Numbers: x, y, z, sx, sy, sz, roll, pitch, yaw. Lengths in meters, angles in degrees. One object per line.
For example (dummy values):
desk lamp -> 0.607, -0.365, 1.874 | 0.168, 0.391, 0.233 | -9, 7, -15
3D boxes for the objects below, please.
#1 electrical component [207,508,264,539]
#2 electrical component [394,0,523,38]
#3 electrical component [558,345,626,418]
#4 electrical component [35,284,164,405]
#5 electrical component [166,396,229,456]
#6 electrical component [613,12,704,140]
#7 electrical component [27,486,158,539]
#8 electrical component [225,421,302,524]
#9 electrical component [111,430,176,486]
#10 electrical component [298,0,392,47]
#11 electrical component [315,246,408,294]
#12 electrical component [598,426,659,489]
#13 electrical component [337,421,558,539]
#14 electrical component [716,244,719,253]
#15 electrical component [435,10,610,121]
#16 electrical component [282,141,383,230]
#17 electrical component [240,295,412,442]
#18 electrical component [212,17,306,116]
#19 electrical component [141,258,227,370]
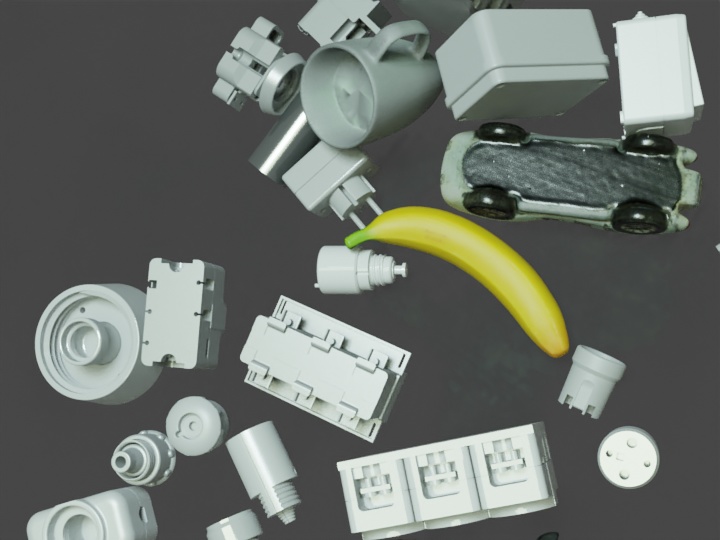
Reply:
electrical component -> -0.098, 0.230, 0.885 | 0.045, 0.045, 0.055 | -26, 78, 11
electrical component -> 0.070, -0.232, 0.837 | 0.089, 0.150, 0.061 | 30, 93, 16
electrical component -> 0.178, 0.087, 0.832 | 0.040, 0.040, 0.046 | 24, 96, 16
electrical component -> -0.228, 0.063, 0.930 | 0.108, 0.060, 0.108 | -2, 84, 15
electrical component -> -0.129, 0.129, 0.896 | 0.048, 0.062, 0.048 | -2, 83, 15
electrical component -> 0.230, -0.154, 0.832 | 0.061, 0.062, 0.096 | -5, 83, 14
electrical component -> -0.230, 0.221, 0.914 | 0.095, 0.059, 0.053 | -19, 79, 12
electrical component -> -0.074, 0.170, 0.886 | 0.043, 0.043, 0.081 | -29, 77, 10
electrical component -> -0.188, 0.160, 0.908 | 0.048, 0.062, 0.048 | -2, 83, 15
electrical component -> -0.015, -0.213, 0.914 | 0.064, 0.042, 0.081 | -45, 75, 8
electrical component -> 0.000, 0.000, 0.887 | 0.078, 0.040, 0.040 | 0, 84, 14
electrical component -> 0.203, 0.141, 0.810 | 0.045, 0.055, 0.045 | -2, 83, 15
electrical component -> 0.070, 0.162, 0.825 | 0.150, 0.089, 0.061 | -13, 81, 13
electrical component -> 0.298, -0.017, 0.811 | 0.046, 0.040, 0.040 | -35, 76, 15
electrical component -> 0.125, -0.157, 0.829 | 0.113, 0.078, 0.057 | -7, 76, -26
electrical component -> -0.012, -0.067, 0.894 | 0.066, 0.047, 0.076 | -41, 76, 7
electrical component -> -0.031, 0.079, 0.875 | 0.121, 0.063, 0.078 | 23, 90, 16
electrical component -> -0.080, -0.167, 0.919 | 0.057, 0.058, 0.078 | 34, 93, 19
electrical component -> -0.148, 0.038, 0.914 | 0.050, 0.056, 0.089 | 3, 84, 15
